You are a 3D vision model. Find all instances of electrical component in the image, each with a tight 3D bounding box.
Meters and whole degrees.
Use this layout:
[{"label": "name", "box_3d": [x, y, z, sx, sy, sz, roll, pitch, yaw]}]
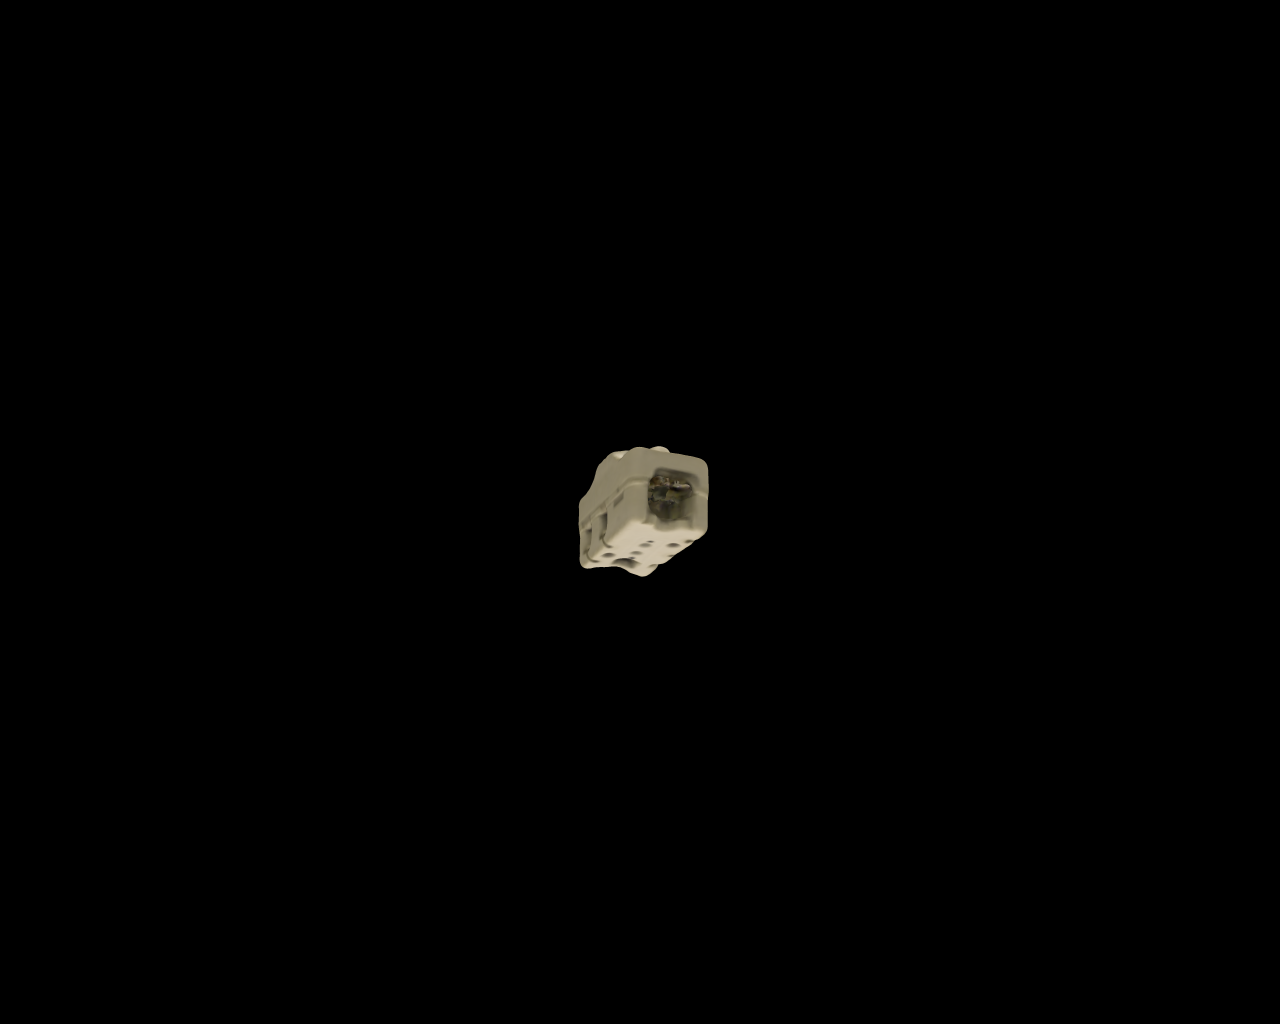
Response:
[{"label": "electrical component", "box_3d": [0.001, -0.003, 0.650, 0.050, 0.056, 0.089, 9, -24, -22]}]
